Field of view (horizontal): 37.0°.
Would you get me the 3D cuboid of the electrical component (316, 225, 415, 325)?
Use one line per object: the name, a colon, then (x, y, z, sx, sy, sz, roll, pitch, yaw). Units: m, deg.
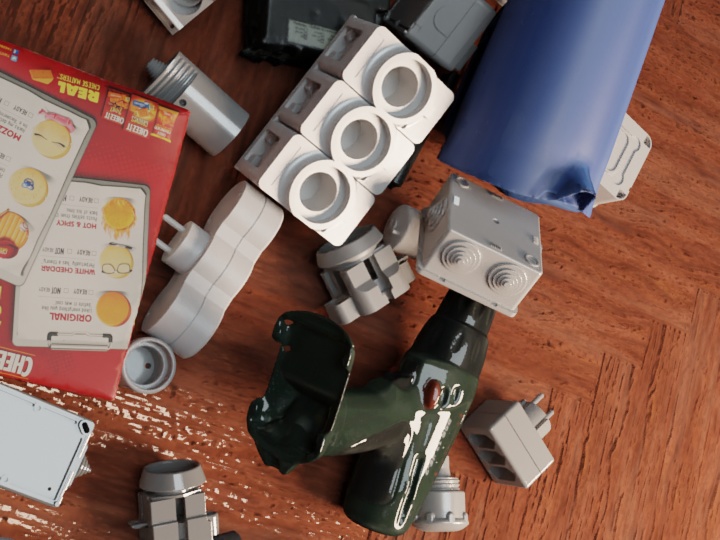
electrical component: (0.000, 0.000, 0.864, 0.078, 0.058, 0.057, -33, 104, -27)

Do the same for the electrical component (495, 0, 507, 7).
electrical component: (0.103, -0.264, 0.939, 0.081, 0.064, 0.042, 36, 71, -21)

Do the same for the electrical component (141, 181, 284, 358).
electrical component: (-0.122, -0.011, 0.800, 0.074, 0.052, 0.138, 38, 69, -21)

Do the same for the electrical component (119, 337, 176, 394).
electrical component: (-0.159, 0.069, 0.776, 0.040, 0.046, 0.040, 3, 85, -28)

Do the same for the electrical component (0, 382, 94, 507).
electrical component: (-0.228, 0.117, 0.725, 0.096, 0.061, 0.061, 28, 73, -24)

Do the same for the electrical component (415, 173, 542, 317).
electrical component: (0.095, -0.022, 0.847, 0.100, 0.048, 0.099, 25, 35, -11)

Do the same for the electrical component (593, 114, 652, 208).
electrical component: (0.200, -0.118, 0.985, 0.113, 0.057, 0.078, 38, 69, -21)

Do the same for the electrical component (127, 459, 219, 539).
electrical component: (-0.136, 0.170, 0.782, 0.066, 0.048, 0.055, -5, 95, -28)

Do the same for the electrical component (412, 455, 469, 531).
electrical component: (0.066, 0.185, 0.894, 0.048, 0.048, 0.062, 7, 74, -28)

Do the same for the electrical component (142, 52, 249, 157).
electrical component: (-0.128, -0.128, 0.811, 0.081, 0.043, 0.043, 41, 68, -20)

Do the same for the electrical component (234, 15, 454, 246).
electrical component: (-0.010, -0.106, 0.827, 0.089, 0.062, 0.150, 38, 91, -33)

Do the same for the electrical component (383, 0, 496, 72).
electrical component: (0.066, -0.211, 0.901, 0.061, 0.096, 0.061, 35, 100, -23)

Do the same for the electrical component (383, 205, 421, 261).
electrical component: (0.056, -0.026, 0.906, 0.078, 0.040, 0.040, 22, 75, -26)

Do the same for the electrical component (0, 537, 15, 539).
electrical component: (-0.241, 0.226, 0.691, 0.099, 0.099, 0.064, -50, 115, -23)

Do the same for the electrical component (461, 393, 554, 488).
electrical component: (0.140, 0.139, 0.935, 0.077, 0.047, 0.065, -39, 104, -26)

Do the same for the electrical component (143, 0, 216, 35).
electrical component: (-0.147, -0.248, 0.795, 0.121, 0.079, 0.063, 50, 36, -16)
